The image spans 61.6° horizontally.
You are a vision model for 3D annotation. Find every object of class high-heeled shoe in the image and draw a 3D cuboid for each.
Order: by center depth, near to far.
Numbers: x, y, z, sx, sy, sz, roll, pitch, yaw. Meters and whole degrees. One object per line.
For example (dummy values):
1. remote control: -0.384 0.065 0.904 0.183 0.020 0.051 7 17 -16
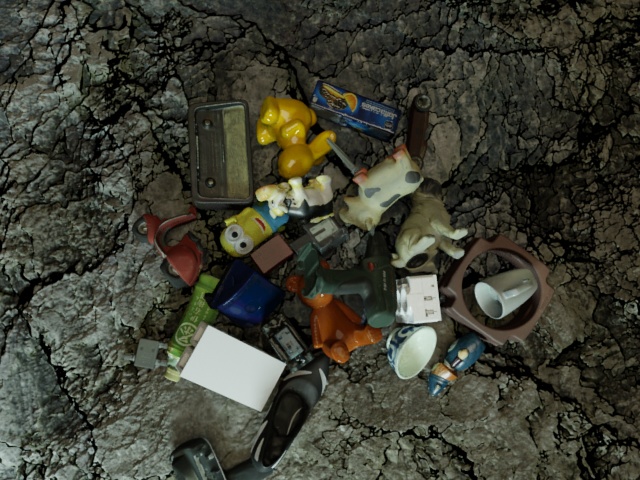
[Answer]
1. high-heeled shoe: -0.053 0.332 1.055 0.086 0.145 0.248 32 83 0

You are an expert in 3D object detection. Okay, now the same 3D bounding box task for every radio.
1. radio: -0.212 -0.179 1.147 0.131 0.073 0.229 -3 79 -8

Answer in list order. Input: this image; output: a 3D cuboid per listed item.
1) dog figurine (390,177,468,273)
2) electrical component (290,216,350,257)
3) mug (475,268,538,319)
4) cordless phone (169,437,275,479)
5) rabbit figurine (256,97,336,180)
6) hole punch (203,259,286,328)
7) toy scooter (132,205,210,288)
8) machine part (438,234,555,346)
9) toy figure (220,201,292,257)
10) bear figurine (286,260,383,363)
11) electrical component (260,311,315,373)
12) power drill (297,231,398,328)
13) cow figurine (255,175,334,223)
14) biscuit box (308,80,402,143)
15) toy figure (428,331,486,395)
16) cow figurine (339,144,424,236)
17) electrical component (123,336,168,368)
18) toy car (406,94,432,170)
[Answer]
1. dog figurine: 0.201 -0.039 1.136 0.172 0.121 0.191 -14 52 -15
2. electrical component: -0.002 -0.003 1.145 0.119 0.047 0.075 -36 66 -9
3. mug: 0.377 0.093 1.057 0.107 0.109 0.081 -25 78 -20
4. cordless phone: -0.193 0.449 1.074 0.184 0.089 0.146 -22 83 -18
5. rabbit figurine: -0.054 -0.202 1.147 0.162 0.122 0.173 5 60 -25
6. hole punch: -0.145 0.114 1.083 0.092 0.142 0.116 16 72 43
7. toy scooter: -0.293 0.002 1.124 0.135 0.075 0.184 -36 83 -12
8. machine part: 0.372 0.105 1.147 0.201 0.087 0.201 35 80 1
9. toy figure: -0.128 -0.033 1.136 0.180 0.089 0.082 -41 75 -17
10. bear figurine: 0.023 0.140 1.100 0.120 0.132 0.195 -23 89 -23
11. electrical component: -0.065 0.204 1.079 0.058 0.134 0.115 -38 88 -8
12. power drill: 0.059 0.061 1.079 0.207 0.086 0.232 15 48 -29
13. cow figurine: -0.049 -0.077 1.094 0.167 0.068 0.098 -11 90 -30
14. biscuit box: 0.077 -0.285 1.194 0.203 0.059 0.063 20 81 -1
15. toy figure: 0.280 0.260 1.128 0.154 0.058 0.064 -45 130 3
16. cow figurine: 0.124 -0.096 1.120 0.195 0.085 0.127 -32 99 17
17. electrical component: -0.356 0.231 1.111 0.094 0.021 0.063 9 81 -1
18. toy car: 0.212 -0.221 1.180 0.053 0.089 0.202 9 82 -7
